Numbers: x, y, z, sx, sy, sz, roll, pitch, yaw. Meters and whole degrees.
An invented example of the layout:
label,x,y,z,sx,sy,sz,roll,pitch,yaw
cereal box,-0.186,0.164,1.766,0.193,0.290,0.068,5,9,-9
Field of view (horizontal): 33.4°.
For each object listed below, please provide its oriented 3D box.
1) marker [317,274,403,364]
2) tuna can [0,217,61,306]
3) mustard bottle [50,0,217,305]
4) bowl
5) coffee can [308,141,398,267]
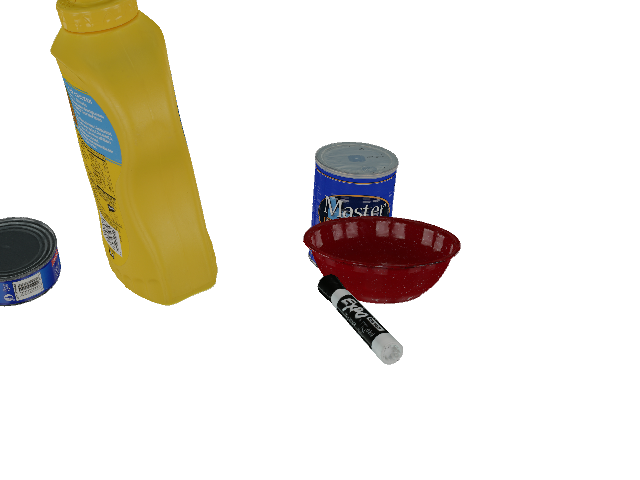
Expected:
label,x,y,z,sx,sy,sz,roll,pitch,yaw
marker,0.028,0.057,0.813,0.020,0.020,0.121,0,23,-25
tuna can,-0.273,0.019,0.939,0.086,0.034,0.086,0,39,0
mustard bottle,-0.107,-0.064,0.589,0.058,0.191,0.096,-22,35,-20
bowl,0.062,0.024,1.100,0.162,0.055,0.162,1,18,-1
coffee can,0.040,-0.040,1.339,0.103,0.140,0.103,3,27,-2
